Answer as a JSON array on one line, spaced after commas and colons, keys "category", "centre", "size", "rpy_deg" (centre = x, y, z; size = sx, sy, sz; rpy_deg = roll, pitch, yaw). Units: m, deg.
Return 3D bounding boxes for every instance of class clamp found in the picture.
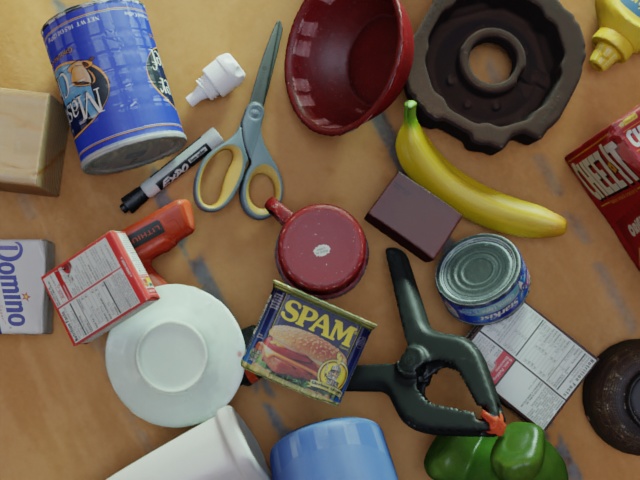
[{"category": "clamp", "centre": [0.079, 0.121, 0.981], "size": [0.164, 0.036, 0.210], "rpy_deg": [-48, 54, 1]}]

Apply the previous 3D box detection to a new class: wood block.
[{"category": "wood block", "centre": [-0.355, -0.100, 1.017], "size": [0.206, 0.091, 0.090], "rpy_deg": [7, 85, 0]}]

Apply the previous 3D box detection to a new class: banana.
[{"category": "banana", "centre": [0.143, -0.051, 1.026], "size": [0.197, 0.070, 0.037], "rpy_deg": [36, 56, -6]}]

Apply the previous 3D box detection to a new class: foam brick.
[{"category": "foam brick", "centre": [0.090, -0.021, 1.028], "size": [0.078, 0.051, 0.053], "rpy_deg": [36, 85, 3]}]

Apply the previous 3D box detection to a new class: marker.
[{"category": "marker", "centre": [-0.147, -0.067, 1.049], "size": [0.121, 0.020, 0.020], "rpy_deg": [-38, 86, -3]}]

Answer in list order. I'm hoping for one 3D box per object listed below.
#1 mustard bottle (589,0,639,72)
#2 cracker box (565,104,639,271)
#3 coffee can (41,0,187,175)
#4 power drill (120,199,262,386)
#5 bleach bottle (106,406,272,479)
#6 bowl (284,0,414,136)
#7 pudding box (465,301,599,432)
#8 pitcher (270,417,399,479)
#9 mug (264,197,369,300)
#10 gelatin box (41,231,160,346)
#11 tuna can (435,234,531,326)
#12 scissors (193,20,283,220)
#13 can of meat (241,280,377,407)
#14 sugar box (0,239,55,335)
[{"category": "mustard bottle", "centre": [0.328, -0.244, 1.046], "size": [0.096, 0.058, 0.191], "rpy_deg": [38, 86, 3]}, {"category": "cracker box", "centre": [0.324, -0.017, 0.971], "size": [0.072, 0.164, 0.214], "rpy_deg": [-33, 86, -5]}, {"category": "coffee can", "centre": [-0.196, -0.145, 1.015], "size": [0.103, 0.103, 0.140], "rpy_deg": [-18, 85, -2]}, {"category": "power drill", "centre": [-0.116, 0.059, 1.018], "size": [0.184, 0.057, 0.188], "rpy_deg": [-28, 85, -2]}, {"category": "bleach bottle", "centre": [-0.172, 0.246, 0.979], "size": [0.251, 0.102, 0.068], "rpy_deg": [-26, 54, -2]}, {"category": "bowl", "centre": [0.037, -0.176, 1.016], "size": [0.055, 0.162, 0.162], "rpy_deg": [5, 83, -42]}, {"category": "pudding box", "centre": [0.194, 0.115, 1.022], "size": [0.113, 0.039, 0.090], "rpy_deg": [39, 84, 2]}, {"category": "pitcher", "centre": [0.031, 0.290, 0.941], "size": [0.144, 0.149, 0.243], "rpy_deg": [10, 53, -37]}, {"category": "mug", "centre": [-0.007, 0.001, 1.011], "size": [0.093, 0.081, 0.117], "rpy_deg": [-44, 86, -3]}, {"category": "gelatin box", "centre": [-0.201, 0.044, 0.975], "size": [0.089, 0.030, 0.073], "rpy_deg": [-32, 80, 15]}, {"category": "tuna can", "centre": [0.153, 0.036, 1.008], "size": [0.086, 0.033, 0.086], "rpy_deg": [-15, 48, 17]}, {"category": "scissors", "centre": [-0.052, -0.107, 1.048], "size": [0.096, 0.016, 0.201], "rpy_deg": [32, 81, -12]}, {"category": "can of meat", "centre": [-0.012, 0.094, 0.966], "size": [0.102, 0.057, 0.084], "rpy_deg": [24, 87, -5]}, {"category": "sugar box", "centre": [-0.347, 0.045, 1.026], "size": [0.176, 0.048, 0.093], "rpy_deg": [-1, 85, 1]}]
